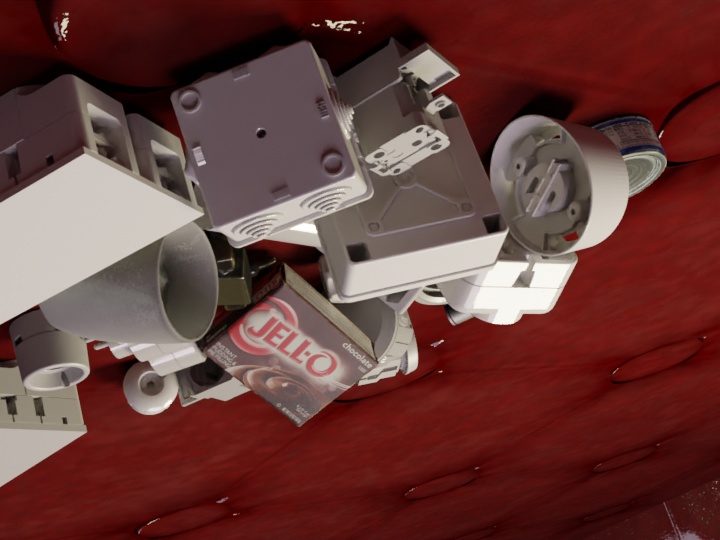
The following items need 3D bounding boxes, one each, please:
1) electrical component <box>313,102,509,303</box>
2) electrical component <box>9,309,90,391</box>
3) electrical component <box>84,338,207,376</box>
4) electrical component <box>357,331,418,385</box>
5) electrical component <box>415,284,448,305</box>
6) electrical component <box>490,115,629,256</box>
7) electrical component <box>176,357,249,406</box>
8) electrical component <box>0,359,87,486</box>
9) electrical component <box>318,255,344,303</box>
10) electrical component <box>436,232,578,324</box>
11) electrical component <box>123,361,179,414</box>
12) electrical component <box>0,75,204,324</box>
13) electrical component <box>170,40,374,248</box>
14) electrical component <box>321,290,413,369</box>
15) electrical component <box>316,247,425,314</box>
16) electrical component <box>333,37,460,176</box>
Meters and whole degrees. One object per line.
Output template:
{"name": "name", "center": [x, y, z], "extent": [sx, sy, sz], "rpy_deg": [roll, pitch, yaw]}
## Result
{"name": "electrical component", "center": [0.026, -0.045, 0.697], "extent": [0.109, 0.108, 0.056], "rpy_deg": [-12, 154, -13]}
{"name": "electrical component", "center": [-0.236, 0.061, 0.821], "extent": [0.055, 0.047, 0.055], "rpy_deg": [-15, 157, -7]}
{"name": "electrical component", "center": [-0.173, 0.045, 0.823], "extent": [0.074, 0.052, 0.138], "rpy_deg": [-19, 157, 3]}
{"name": "electrical component", "center": [0.021, 0.075, 1.028], "extent": [0.057, 0.058, 0.078], "rpy_deg": [-10, 156, -11]}
{"name": "electrical component", "center": [0.084, -0.010, 0.879], "extent": [0.108, 0.060, 0.108], "rpy_deg": [-15, 157, -7]}
{"name": "electrical component", "center": [0.139, -0.060, 0.765], "extent": [0.064, 0.099, 0.099], "rpy_deg": [-4, 154, -43]}
{"name": "electrical component", "center": [-0.126, 0.092, 0.977], "extent": [0.081, 0.042, 0.064], "rpy_deg": [-23, 158, 14]}
{"name": "electrical component", "center": [-0.317, 0.135, 0.909], "extent": [0.150, 0.061, 0.089], "rpy_deg": [-32, 153, 30]}
{"name": "electrical component", "center": [0.000, 0.000, 0.861], "extent": [0.062, 0.043, 0.043], "rpy_deg": [-16, 157, -9]}
{"name": "electrical component", "center": [0.106, 0.001, 0.808], "extent": [0.095, 0.053, 0.059], "rpy_deg": [2, 128, -27]}
{"name": "electrical component", "center": [-0.190, 0.110, 0.969], "extent": [0.048, 0.048, 0.062], "rpy_deg": [-11, 163, -17]}
{"name": "electrical component", "center": [-0.201, -0.032, 0.620], "extent": [0.186, 0.060, 0.105], "rpy_deg": [-26, 156, 18]}
{"name": "electrical component", "center": [-0.050, -0.070, 0.599], "extent": [0.100, 0.099, 0.048], "rpy_deg": [-20, 170, 5]}
{"name": "electrical component", "center": [0.003, 0.047, 0.924], "extent": [0.080, 0.080, 0.051], "rpy_deg": [-27, 161, 20]}
{"name": "electrical component", "center": [0.025, -0.026, 0.796], "extent": [0.075, 0.083, 0.047], "rpy_deg": [-50, 177, -35]}
{"name": "electrical component", "center": [0.020, -0.094, 0.639], "extent": [0.081, 0.063, 0.042], "rpy_deg": [-28, 154, 24]}
